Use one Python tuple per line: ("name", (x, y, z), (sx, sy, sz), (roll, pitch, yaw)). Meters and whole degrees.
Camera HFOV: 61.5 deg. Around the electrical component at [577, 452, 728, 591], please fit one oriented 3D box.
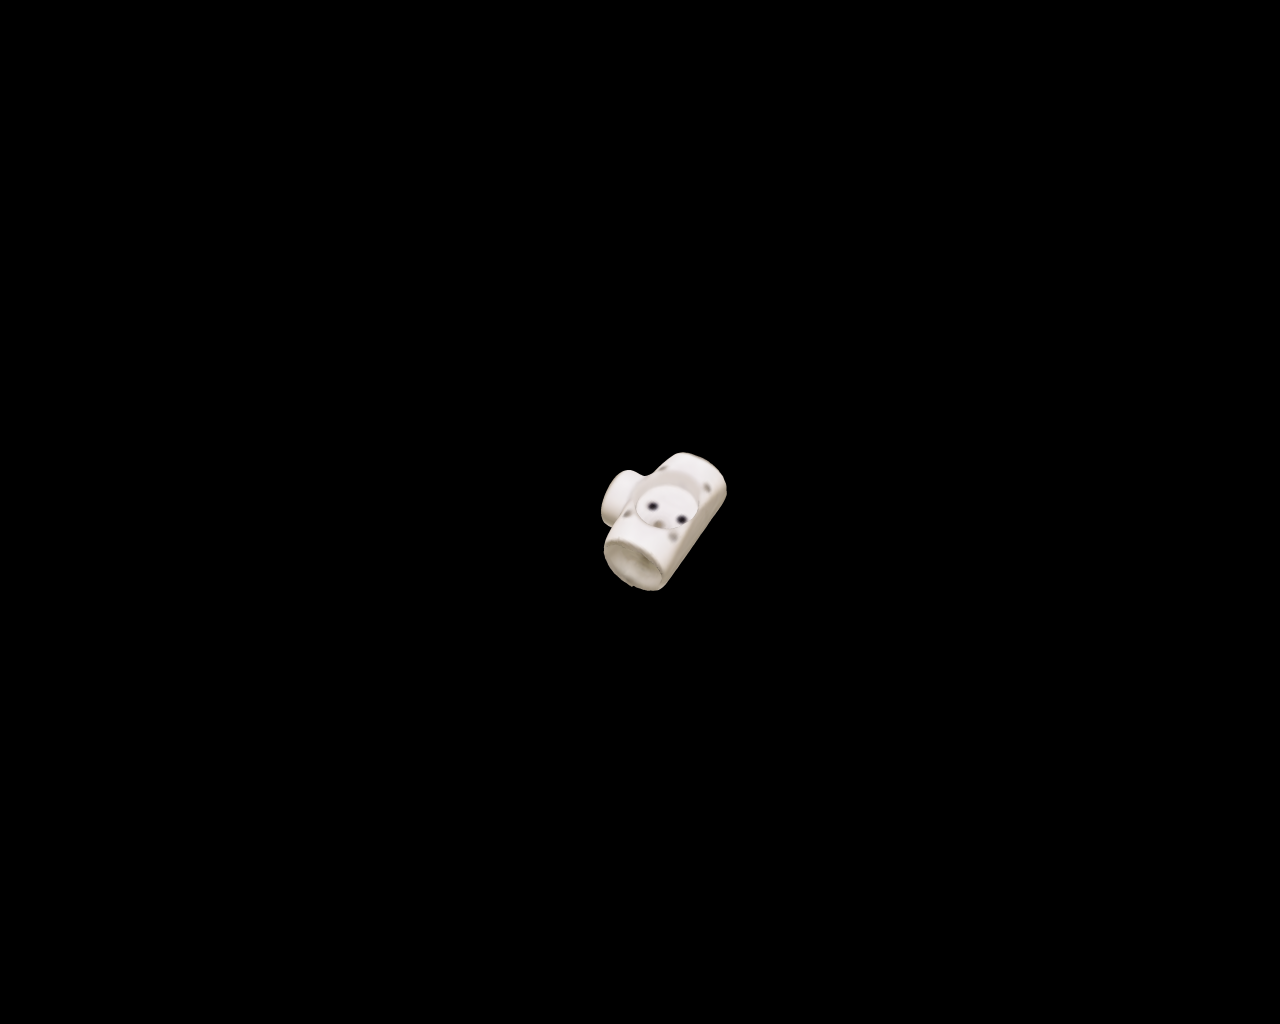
("electrical component", (0.001, -0.003, 0.650), (0.079, 0.077, 0.044), (27, -32, 18))
